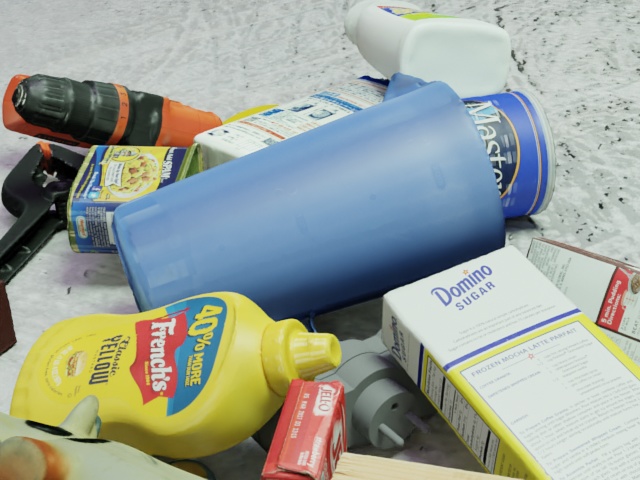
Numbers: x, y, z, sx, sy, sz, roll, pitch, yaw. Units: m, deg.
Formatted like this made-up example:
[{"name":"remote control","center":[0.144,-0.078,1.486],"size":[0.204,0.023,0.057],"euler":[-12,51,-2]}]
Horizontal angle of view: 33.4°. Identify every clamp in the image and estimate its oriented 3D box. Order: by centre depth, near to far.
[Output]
[{"name":"clamp","center":[-0.217,-0.024,0.872],"size":[0.164,0.036,0.210],"euler":[-15,35,-24]}]

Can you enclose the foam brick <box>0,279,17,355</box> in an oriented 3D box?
[{"name":"foam brick","center":[-0.250,0.059,0.705],"size":[0.051,0.053,0.078],"euler":[14,33,27]}]

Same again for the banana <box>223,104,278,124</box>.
[{"name":"banana","center":[-0.069,-0.088,0.979],"size":[0.070,0.037,0.197],"euler":[16,34,31]}]

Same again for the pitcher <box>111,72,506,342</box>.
[{"name":"pitcher","center":[-0.005,0.001,0.710],"size":[0.242,0.145,0.149],"euler":[-19,32,-7]}]

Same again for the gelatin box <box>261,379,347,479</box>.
[{"name":"gelatin box","center":[-0.005,0.125,0.529],"size":[0.030,0.089,0.073],"euler":[3,29,10]}]

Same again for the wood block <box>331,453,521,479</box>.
[{"name":"wood block","center":[0.099,0.165,0.451],"size":[0.206,0.090,0.090],"euler":[6,29,15]}]

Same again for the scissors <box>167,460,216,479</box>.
[{"name":"scissors","center":[-0.111,0.166,0.540],"size":[0.201,0.016,0.096],"euler":[-19,31,-28]}]

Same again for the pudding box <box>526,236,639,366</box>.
[{"name":"pudding box","center":[0.165,0.056,0.636],"size":[0.039,0.090,0.114],"euler":[12,8,-44]}]

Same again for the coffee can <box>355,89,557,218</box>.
[{"name":"coffee can","center":[0.101,-0.061,0.849],"size":[0.140,0.103,0.103],"euler":[-9,30,-12]}]

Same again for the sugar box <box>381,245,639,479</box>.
[{"name":"sugar box","center":[0.116,0.081,0.566],"size":[0.093,0.048,0.176],"euler":[-19,42,-20]}]

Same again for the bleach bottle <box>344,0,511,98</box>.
[{"name":"bleach bottle","center":[0.075,-0.183,0.971],"size":[0.102,0.068,0.251],"euler":[-2,20,-18]}]

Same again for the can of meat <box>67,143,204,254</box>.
[{"name":"can of meat","center":[-0.137,-0.031,0.802],"size":[0.084,0.057,0.102],"euler":[2,35,4]}]

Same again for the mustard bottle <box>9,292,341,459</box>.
[{"name":"mustard bottle","center":[-0.078,0.076,0.592],"size":[0.192,0.058,0.096],"euler":[-12,43,24]}]

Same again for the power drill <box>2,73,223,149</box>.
[{"name":"power drill","center":[-0.199,-0.106,0.904],"size":[0.184,0.057,0.188],"euler":[12,3,-39]}]
